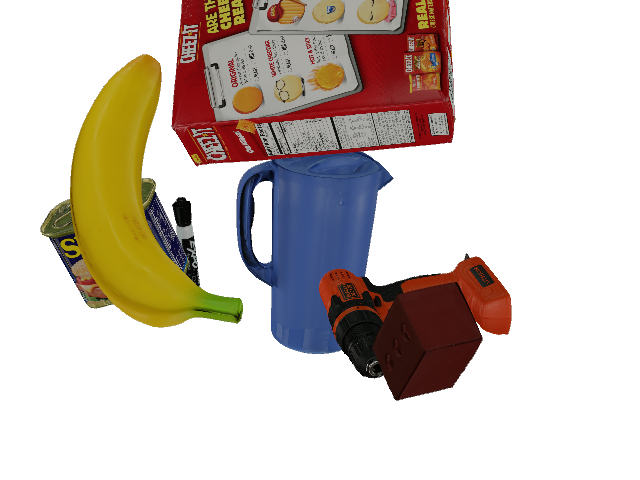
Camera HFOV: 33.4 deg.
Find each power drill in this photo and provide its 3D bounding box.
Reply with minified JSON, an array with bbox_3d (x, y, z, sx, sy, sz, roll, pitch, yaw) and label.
[{"bbox_3d":[0.102,0.076,1.130,0.187,0.057,0.184,-6,28,-11],"label":"power drill"}]

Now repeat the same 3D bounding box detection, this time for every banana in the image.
[{"bbox_3d":[-0.099,-0.024,0.567,0.069,0.198,0.037,-11,-37,-16],"label":"banana"}]

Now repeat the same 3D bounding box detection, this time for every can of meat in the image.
[{"bbox_3d":[-0.173,0.004,0.913,0.102,0.084,0.057,-14,31,15],"label":"can of meat"}]

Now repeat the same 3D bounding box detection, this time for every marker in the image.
[{"bbox_3d":[-0.139,0.012,1.111,0.020,0.121,0.020,-3,26,1],"label":"marker"}]

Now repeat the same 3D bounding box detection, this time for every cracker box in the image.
[{"bbox_3d":[-0.003,-0.150,0.856,0.214,0.164,0.072,-5,-28,10],"label":"cracker box"}]

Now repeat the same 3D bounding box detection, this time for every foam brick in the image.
[{"bbox_3d":[0.080,0.077,0.810,0.051,0.053,0.078,-9,-34,-21],"label":"foam brick"}]

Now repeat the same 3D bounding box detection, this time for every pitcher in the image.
[{"bbox_3d":[-0.011,0.011,1.307,0.149,0.243,0.144,16,23,27],"label":"pitcher"}]
